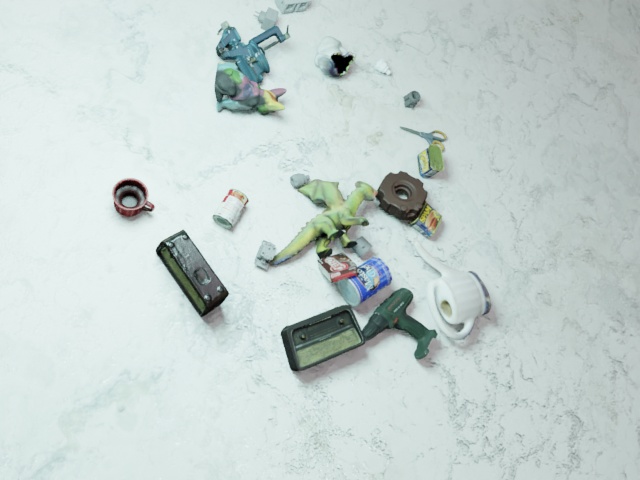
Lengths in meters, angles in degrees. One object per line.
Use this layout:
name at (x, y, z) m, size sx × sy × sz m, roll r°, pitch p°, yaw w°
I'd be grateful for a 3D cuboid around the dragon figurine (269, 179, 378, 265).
dragon figurine at (0.005, -0.082, 1.628) m, size 0.412 × 0.119 × 0.247 m, roll -17°, pitch 60°, yaw -11°

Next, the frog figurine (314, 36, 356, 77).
frog figurine at (0.037, -0.657, 1.841) m, size 0.138 × 0.120 × 0.162 m, roll -27°, pitch 49°, yaw -20°

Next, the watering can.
watering can at (0.443, 0.153, 1.720) m, size 0.225 × 0.102 × 0.351 m, roll -10°, pitch 77°, yaw -27°
